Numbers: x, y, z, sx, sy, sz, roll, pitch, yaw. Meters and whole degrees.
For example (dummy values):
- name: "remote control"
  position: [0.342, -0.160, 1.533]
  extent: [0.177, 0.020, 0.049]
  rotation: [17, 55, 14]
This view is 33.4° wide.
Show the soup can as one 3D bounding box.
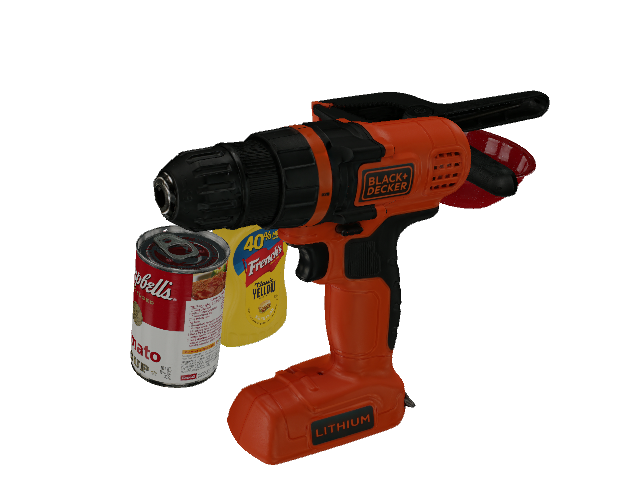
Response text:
- name: "soup can"
  position: [-0.105, 0.049, 0.790]
  extent: [0.068, 0.102, 0.068]
  rotation: [6, 27, -4]

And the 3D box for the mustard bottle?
- name: "mustard bottle"
  position: [-0.076, 0.014, 1.149]
  extent: [0.096, 0.192, 0.058]
  rotation: [-20, 33, -41]

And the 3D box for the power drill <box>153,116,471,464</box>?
- name: "power drill"
  position: [-0.006, 0.026, 0.578]
  extent: [0.184, 0.188, 0.057]
  rotation: [-10, 30, -31]

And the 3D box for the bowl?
- name: "bowl"
  position: [0.158, -0.080, 1.207]
  extent: [0.162, 0.055, 0.162]
  rotation: [8, 26, -4]

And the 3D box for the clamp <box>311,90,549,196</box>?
- name: "clamp"
  position: [0.096, -0.103, 0.946]
  extent: [0.210, 0.036, 0.164]
  rotation: [13, 36, 23]
